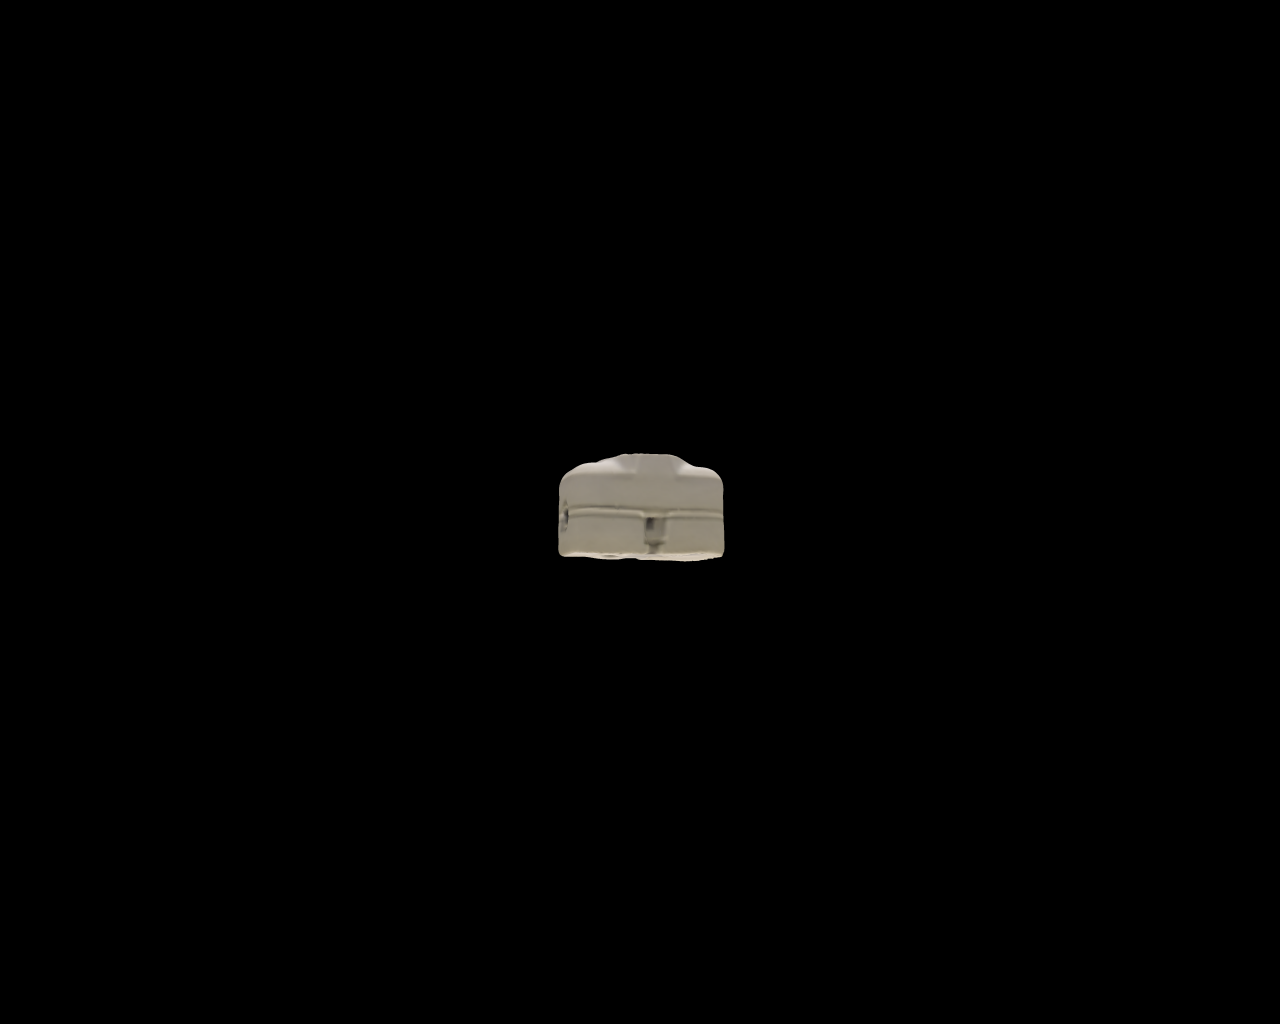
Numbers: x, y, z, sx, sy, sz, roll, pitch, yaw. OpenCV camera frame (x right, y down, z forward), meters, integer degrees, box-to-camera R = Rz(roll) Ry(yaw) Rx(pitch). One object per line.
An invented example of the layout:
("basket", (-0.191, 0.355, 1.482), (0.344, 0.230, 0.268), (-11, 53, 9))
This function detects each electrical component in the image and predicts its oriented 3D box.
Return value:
("electrical component", (0.001, -0.003, 0.650), (0.095, 0.059, 0.053), (2, -7, -18))
